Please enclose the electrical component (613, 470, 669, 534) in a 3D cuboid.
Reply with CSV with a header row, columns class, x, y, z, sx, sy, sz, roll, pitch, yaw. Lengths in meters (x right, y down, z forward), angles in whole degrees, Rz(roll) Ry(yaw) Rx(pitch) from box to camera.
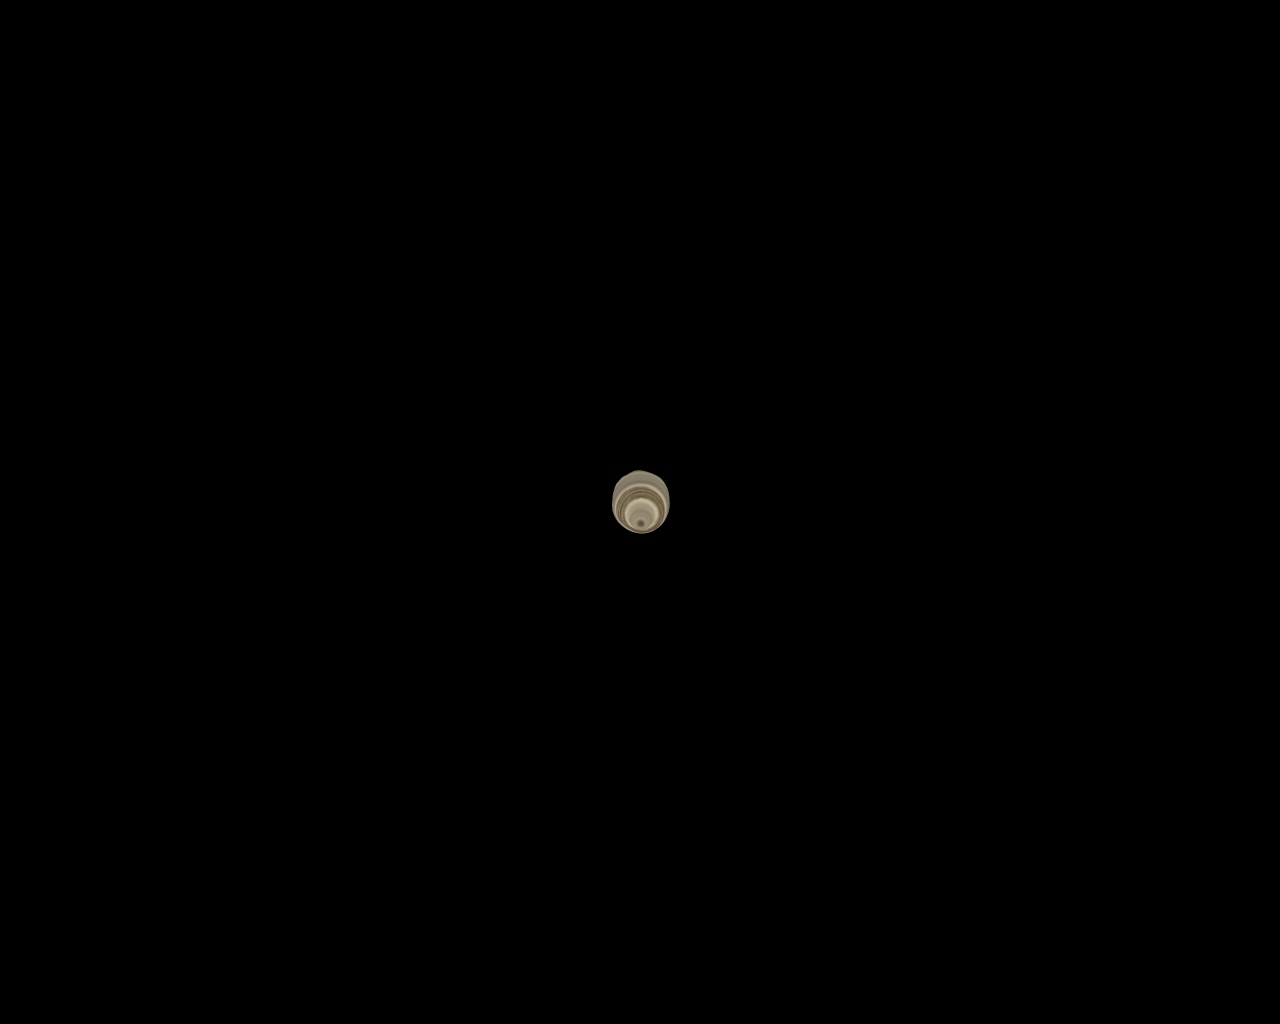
class,x,y,z,sx,sy,sz,roll,pitch,yaw
electrical component,0.001,-0.003,0.650,0.035,0.035,0.061,0,18,0
